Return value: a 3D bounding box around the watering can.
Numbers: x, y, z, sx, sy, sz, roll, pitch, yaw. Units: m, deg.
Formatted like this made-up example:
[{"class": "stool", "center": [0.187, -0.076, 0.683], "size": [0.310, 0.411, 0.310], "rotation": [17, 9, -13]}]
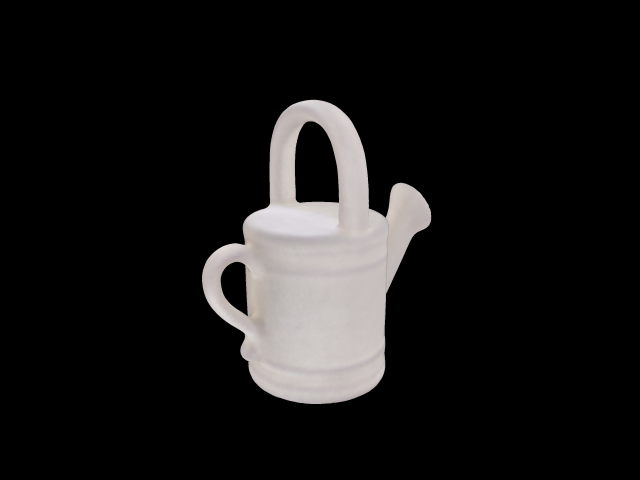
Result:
[{"class": "watering can", "center": [0.002, 0.001, 0.402], "size": [0.100, 0.194, 0.173], "rotation": [11, 20, 32]}]
